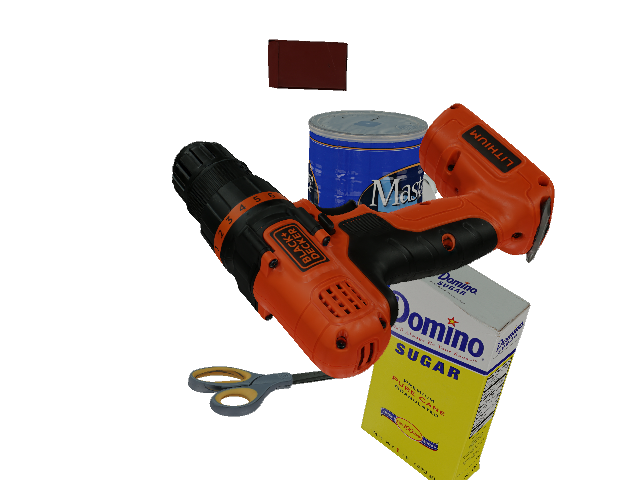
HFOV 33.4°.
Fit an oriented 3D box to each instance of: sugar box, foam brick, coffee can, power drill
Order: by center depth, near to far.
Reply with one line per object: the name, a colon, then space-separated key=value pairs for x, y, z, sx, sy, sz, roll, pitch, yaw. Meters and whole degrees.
power drill: x=0.027 y=-0.018 z=0.627 sx=0.187 sy=0.057 sz=0.185 roll=-24 pitch=53 yaw=-26
sugar box: x=0.086 y=0.096 z=0.779 sx=0.093 sy=0.176 sz=0.048 roll=33 pitch=48 yaw=28
coffee can: x=0.039 y=-0.036 z=0.935 sx=0.103 sy=0.140 sz=0.103 roll=2 pitch=18 yaw=-1
foam brick: x=-0.014 y=-0.188 z=1.146 sx=0.078 sy=0.051 sz=0.053 roll=0 pitch=11 yaw=-13

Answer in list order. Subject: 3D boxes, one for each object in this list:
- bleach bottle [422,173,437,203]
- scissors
bleach bottle: x=0.048 y=-0.020 z=1.247 sx=0.103 sy=0.068 sz=0.250 roll=24 pitch=40 yaw=33
scissors: x=-0.046 y=0.166 z=1.189 sx=0.201 sy=0.016 sz=0.096 roll=3 pitch=24 yaw=-13
